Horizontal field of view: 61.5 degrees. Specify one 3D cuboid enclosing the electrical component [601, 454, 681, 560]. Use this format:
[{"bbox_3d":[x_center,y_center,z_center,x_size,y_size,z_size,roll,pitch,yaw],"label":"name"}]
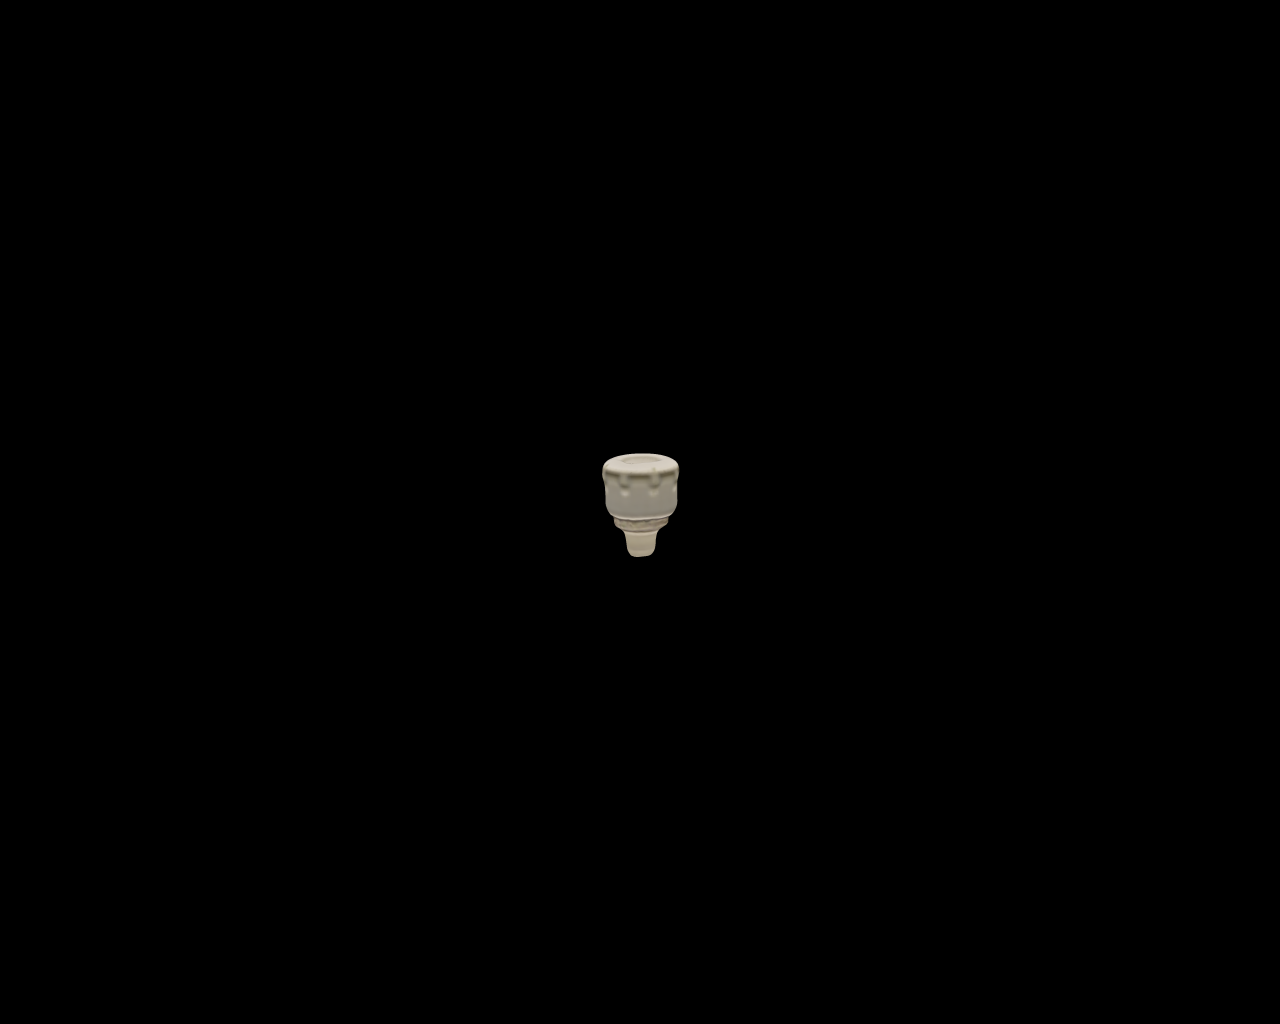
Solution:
[{"bbox_3d":[0.001,-0.003,0.650,0.048,0.062,0.048,0,14,0],"label":"electrical component"}]
